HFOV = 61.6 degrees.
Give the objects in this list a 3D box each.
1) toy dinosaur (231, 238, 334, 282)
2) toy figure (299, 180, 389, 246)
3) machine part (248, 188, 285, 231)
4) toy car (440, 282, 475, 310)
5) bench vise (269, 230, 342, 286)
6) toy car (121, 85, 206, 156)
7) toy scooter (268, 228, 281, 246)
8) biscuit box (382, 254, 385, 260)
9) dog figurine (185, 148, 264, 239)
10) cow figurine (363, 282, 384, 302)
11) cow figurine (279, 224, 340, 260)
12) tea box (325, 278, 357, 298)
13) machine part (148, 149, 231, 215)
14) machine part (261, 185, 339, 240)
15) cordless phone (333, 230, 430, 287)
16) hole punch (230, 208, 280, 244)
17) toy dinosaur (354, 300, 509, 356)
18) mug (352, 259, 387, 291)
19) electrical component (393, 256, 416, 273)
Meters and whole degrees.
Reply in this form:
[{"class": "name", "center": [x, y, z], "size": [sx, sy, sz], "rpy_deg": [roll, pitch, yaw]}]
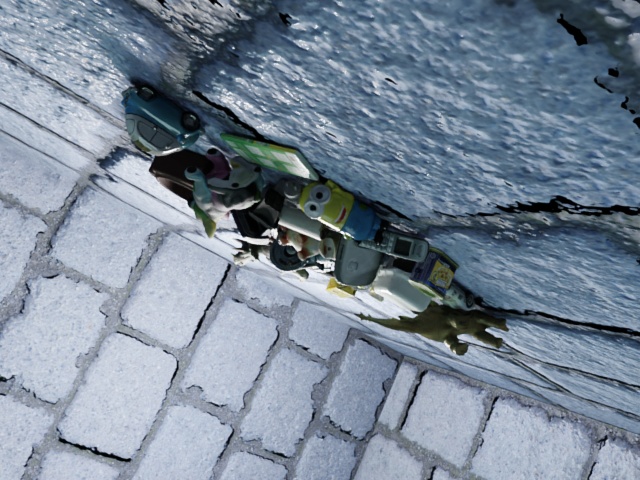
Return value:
[{"class": "toy dinosaur", "center": [-0.111, 0.037, 1.685], "size": [0.405, 0.131, 0.192], "rpy_deg": [5, 158, 43]}, {"class": "toy figure", "center": [0.044, -0.051, 1.058], "size": [0.180, 0.082, 0.089], "rpy_deg": [25, 166, -9]}, {"class": "machine part", "center": [-0.113, -0.064, 1.155], "size": [0.084, 0.039, 0.139], "rpy_deg": [44, 153, -4]}, {"class": "toy car", "center": [0.311, 0.126, 1.326], "size": [0.201, 0.056, 0.074], "rpy_deg": [35, 164, -38]}, {"class": "bench vise", "center": [-0.049, 0.029, 1.467], "size": [0.224, 0.129, 0.240], "rpy_deg": [7, 161, 19]}, {"class": "toy car", "center": [-0.307, -0.214, 1.014], "size": [0.161, 0.103, 0.109], "rpy_deg": [31, 166, -34]}, {"class": "toy scooter", "center": [-0.161, -0.029, 1.576], "size": [0.184, 0.075, 0.135], "rpy_deg": [15, 165, 28]}, {"class": "biscuit box", "center": [0.114, 0.025, 1.284], "size": [0.063, 0.059, 0.202], "rpy_deg": [23, 169, 14]}, {"class": "dog figurine", "center": [-0.211, -0.085, 1.183], "size": [0.192, 0.108, 0.219], "rpy_deg": [22, 145, 12]}, {"class": "cow figurine", "center": [0.132, 0.089, 1.491], "size": [0.168, 0.098, 0.068], "rpy_deg": [40, -177, 32]}, {"class": "cow figurine", "center": [-0.003, -0.004, 1.296], "size": [0.195, 0.127, 0.085], "rpy_deg": [32, 135, 51]}, {"class": "tea box", "center": [0.079, 0.127, 1.704], "size": [0.068, 0.098, 0.169], "rpy_deg": [26, 167, -5]}, {"class": "machine part", "center": [-0.311, -0.146, 1.349], "size": [0.202, 0.087, 0.200], "rpy_deg": [20, 167, 18]}, {"class": "machine part", "center": [-0.057, -0.063, 1.216], "size": [0.243, 0.079, 0.079], "rpy_deg": [21, 167, 17]}, {"class": "cordless phone", "center": [0.129, 0.038, 1.125], "size": [0.184, 0.146, 0.088], "rpy_deg": [15, -169, 17]}, {"class": "hole punch", "center": [-0.161, -0.049, 1.327], "size": [0.142, 0.092, 0.115], "rpy_deg": [62, 175, 21]}, {"class": "toy dinosaur", "center": [0.318, 0.218, 1.406], "size": [0.471, 0.105, 0.199], "rpy_deg": [8, -172, -31]}, {"class": "mug", "center": [0.120, 0.082, 1.419], "size": [0.107, 0.109, 0.081], "rpy_deg": [8, -173, 27]}, {"class": "electrical component", "center": [0.218, 0.052, 1.243], "size": [0.078, 0.045, 0.102], "rpy_deg": [-1, -172, -34]}]
